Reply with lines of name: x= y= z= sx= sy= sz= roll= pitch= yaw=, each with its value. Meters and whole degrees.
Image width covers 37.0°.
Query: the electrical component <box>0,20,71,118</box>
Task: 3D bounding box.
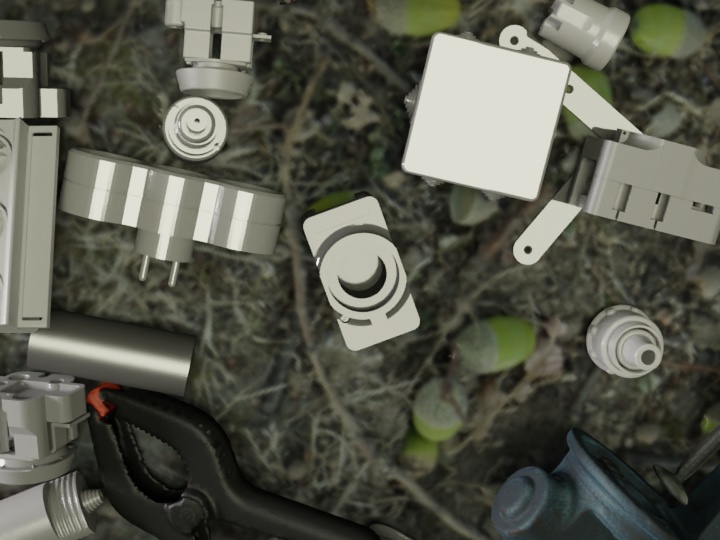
electrical component: x=-0.218 y=-0.123 z=0.656 sx=0.078 sy=0.058 sz=0.057 roll=1 pitch=101 yaw=-5

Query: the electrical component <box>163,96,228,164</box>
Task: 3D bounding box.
electrical component: x=-0.101 y=-0.087 z=0.661 sx=0.040 sy=0.078 sz=0.040 roll=0 pitch=91 yaw=-10

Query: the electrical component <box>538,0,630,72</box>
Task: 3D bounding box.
electrical component: x=0.143 y=-0.155 z=0.688 sx=0.046 sy=0.040 sz=0.040 roll=27 pitch=96 yaw=-2

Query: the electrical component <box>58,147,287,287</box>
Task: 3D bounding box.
electrical component: x=-0.121 y=-0.027 z=0.679 sx=0.138 sy=0.052 sz=0.073 roll=12 pitch=97 yaw=-6

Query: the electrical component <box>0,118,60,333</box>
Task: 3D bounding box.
electrical component: x=-0.220 y=-0.024 z=0.651 sx=0.079 sy=0.063 sz=0.121 roll=0 pitch=80 yaw=2

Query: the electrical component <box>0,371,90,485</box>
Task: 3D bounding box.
electrical component: x=-0.212 y=0.101 z=0.687 sx=0.078 sy=0.058 sz=0.057 roll=3 pitch=103 yaw=19

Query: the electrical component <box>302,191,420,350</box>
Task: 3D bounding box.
electrical component: x=0.000 y=0.000 z=0.691 sx=0.050 sy=0.055 sz=0.089 roll=-20 pitch=99 yaw=-1

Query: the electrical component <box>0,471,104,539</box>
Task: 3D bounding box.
electrical component: x=-0.208 y=0.163 z=0.706 sx=0.081 sy=0.043 sz=0.043 roll=-22 pitch=99 yaw=-1

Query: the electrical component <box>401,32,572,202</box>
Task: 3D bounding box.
electrical component: x=0.077 y=-0.097 z=0.683 sx=0.100 sy=0.048 sz=0.099 roll=13 pitch=98 yaw=-3

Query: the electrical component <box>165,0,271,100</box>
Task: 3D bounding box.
electrical component: x=-0.089 y=-0.137 z=0.670 sx=0.066 sy=0.048 sz=0.055 roll=4 pitch=91 yaw=-5

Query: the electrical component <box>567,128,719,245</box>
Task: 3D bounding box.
electrical component: x=0.190 y=-0.057 z=0.697 sx=0.089 sy=0.050 sz=0.055 roll=13 pitch=100 yaw=-9

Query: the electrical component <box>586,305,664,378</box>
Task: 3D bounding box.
electrical component: x=0.180 y=0.051 z=0.709 sx=0.048 sy=0.062 sz=0.048 roll=-1 pitch=98 yaw=-5

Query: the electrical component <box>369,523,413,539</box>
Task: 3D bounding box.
electrical component: x=0.016 y=0.208 z=0.719 sx=0.078 sy=0.058 sz=0.057 roll=32 pitch=94 yaw=31
